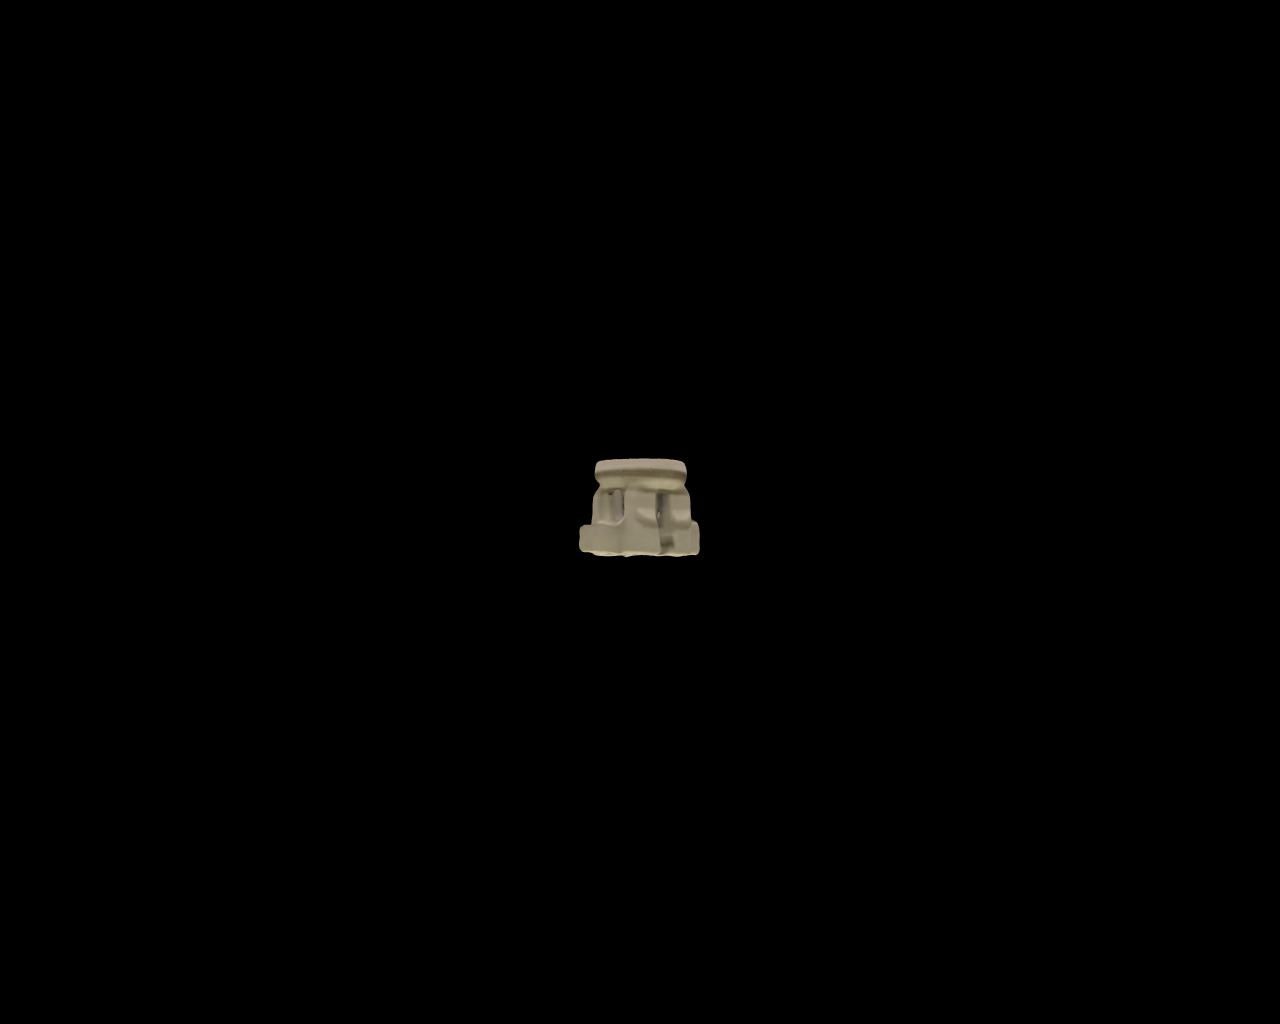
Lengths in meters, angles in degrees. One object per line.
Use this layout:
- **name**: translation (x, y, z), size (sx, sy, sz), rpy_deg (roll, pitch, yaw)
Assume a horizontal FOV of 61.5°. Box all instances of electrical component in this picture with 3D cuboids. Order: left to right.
- **electrical component**: translation (0.001, -0.003, 0.650), size (0.078, 0.057, 0.058), rpy_deg (3, -5, -37)
